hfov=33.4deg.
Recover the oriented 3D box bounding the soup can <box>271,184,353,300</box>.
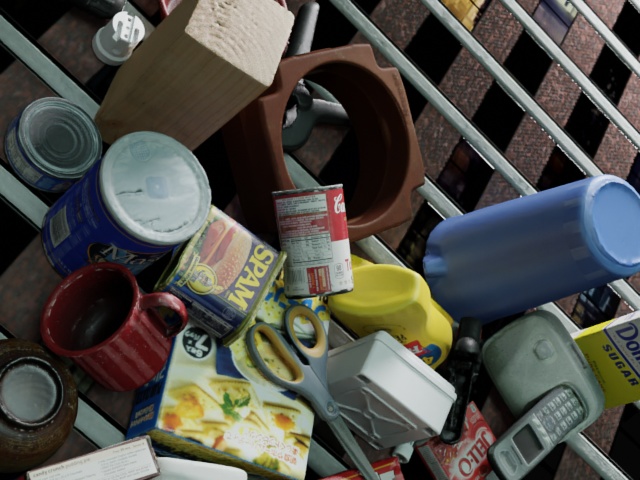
[{"bbox_3d":[-0.007,0.001,1.008,0.068,0.069,0.102,-9,93,-38],"label":"soup can"}]

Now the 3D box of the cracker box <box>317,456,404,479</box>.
[{"bbox_3d":[0.031,0.327,0.995,0.163,0.072,0.214,-8,75,-38],"label":"cracker box"}]

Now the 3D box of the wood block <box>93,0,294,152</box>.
[{"bbox_3d":[-0.124,-0.154,1.002,0.090,0.207,0.090,31,55,-22],"label":"wood block"}]

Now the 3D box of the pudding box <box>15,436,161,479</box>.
[{"bbox_3d":[-0.200,0.199,0.870,0.113,0.090,0.039,-13,78,-39],"label":"pudding box"}]

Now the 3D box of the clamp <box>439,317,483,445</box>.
[{"bbox_3d":[0.153,0.143,1.151,0.039,0.120,0.171,17,14,9],"label":"clamp"}]

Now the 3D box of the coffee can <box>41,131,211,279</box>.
[{"bbox_3d":[-0.175,-0.022,0.951,0.102,0.141,0.103,15,63,-31],"label":"coffee can"}]

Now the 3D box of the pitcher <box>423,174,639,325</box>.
[{"bbox_3d":[0.246,0.010,1.176,0.145,0.243,0.149,47,56,-15],"label":"pitcher"}]

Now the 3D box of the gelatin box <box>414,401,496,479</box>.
[{"bbox_3d":[0.153,0.228,1.153,0.089,0.030,0.073,-32,91,-40],"label":"gelatin box"}]

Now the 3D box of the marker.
[{"bbox_3d":[0.108,0.186,1.146,0.020,0.020,0.121,42,52,-14],"label":"marker"}]

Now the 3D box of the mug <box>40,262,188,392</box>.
[{"bbox_3d":[-0.170,0.075,0.922,0.081,0.117,0.093,59,16,-49],"label":"mug"}]

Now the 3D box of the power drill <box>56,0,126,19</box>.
[{"bbox_3d":[-0.259,-0.329,1.078,0.184,0.057,0.187,29,56,-23],"label":"power drill"}]

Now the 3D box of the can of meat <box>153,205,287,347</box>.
[{"bbox_3d":[-0.090,0.030,0.959,0.084,0.058,0.102,35,53,-11],"label":"can of meat"}]

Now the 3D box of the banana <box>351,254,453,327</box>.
[{"bbox_3d":[0.059,0.052,1.144,0.197,0.037,0.070,24,18,-35],"label":"banana"}]

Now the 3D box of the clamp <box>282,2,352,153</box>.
[{"bbox_3d":[-0.031,-0.167,1.184,0.209,0.036,0.164,-32,97,-38],"label":"clamp"}]

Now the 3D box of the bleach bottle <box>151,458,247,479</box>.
[{"bbox_3d":[-0.118,0.317,0.898,0.102,0.068,0.251,15,65,-29],"label":"bleach bottle"}]

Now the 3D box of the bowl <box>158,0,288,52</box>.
[{"bbox_3d":[-0.114,-0.242,1.147,0.161,0.055,0.162,15,62,-31],"label":"bowl"}]

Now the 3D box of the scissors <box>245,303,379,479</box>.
[{"bbox_3d":[0.011,0.142,1.010,0.201,0.016,0.096,46,50,-13],"label":"scissors"}]

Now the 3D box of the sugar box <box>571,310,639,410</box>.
[{"bbox_3d":[0.336,0.143,1.227,0.048,0.177,0.093,-25,87,-40],"label":"sugar box"}]

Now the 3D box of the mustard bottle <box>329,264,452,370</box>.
[{"bbox_3d":[0.084,0.093,1.101,0.191,0.096,0.058,54,37,-53],"label":"mustard bottle"}]

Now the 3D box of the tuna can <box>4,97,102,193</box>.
[{"bbox_3d":[-0.248,-0.089,0.997,0.086,0.034,0.086,16,61,-32],"label":"tuna can"}]
